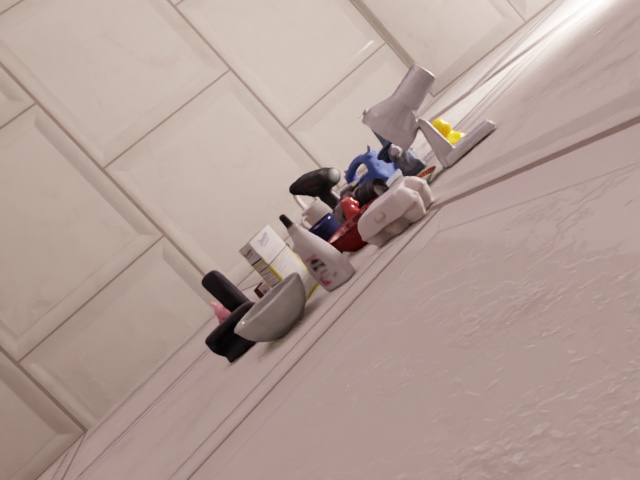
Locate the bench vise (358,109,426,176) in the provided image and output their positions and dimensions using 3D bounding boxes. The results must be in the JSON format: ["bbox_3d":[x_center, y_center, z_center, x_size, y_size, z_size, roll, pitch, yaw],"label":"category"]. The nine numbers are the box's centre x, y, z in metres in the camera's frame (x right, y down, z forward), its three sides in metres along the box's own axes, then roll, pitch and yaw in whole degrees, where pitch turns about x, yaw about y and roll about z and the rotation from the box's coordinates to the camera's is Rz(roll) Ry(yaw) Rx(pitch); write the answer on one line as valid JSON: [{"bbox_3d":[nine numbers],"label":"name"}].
[{"bbox_3d":[0.198,-0.275,1.548,0.121,0.220,0.207,-43,6,-2],"label":"bench vise"}]

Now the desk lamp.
[{"bbox_3d":[0.226,-0.255,1.233,0.203,0.213,0.118,-41,6,15],"label":"desk lamp"}]

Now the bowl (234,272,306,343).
[{"bbox_3d":[-0.082,0.143,1.104,0.167,0.075,0.167,-42,6,6],"label":"bowl"}]

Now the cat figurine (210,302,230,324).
[{"bbox_3d":[-0.262,0.212,1.624,0.067,0.118,0.127,-44,6,-15],"label":"cat figurine"}]

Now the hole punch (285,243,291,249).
[{"bbox_3d":[-0.120,0.075,1.798,0.108,0.091,0.101,-41,6,20],"label":"hole punch"}]

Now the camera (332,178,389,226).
[{"bbox_3d":[0.110,-0.110,1.539,0.143,0.101,0.136,-47,7,-39],"label":"camera"}]

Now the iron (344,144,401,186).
[{"bbox_3d":[0.140,-0.199,1.793,0.119,0.141,0.258,-46,7,-32],"label":"iron"}]

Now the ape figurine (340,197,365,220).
[{"bbox_3d":[0.089,-0.069,1.421,0.076,0.092,0.077,-44,6,-13],"label":"ape figurine"}]

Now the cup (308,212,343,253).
[{"bbox_3d":[0.013,0.005,1.379,0.118,0.095,0.091,-43,6,-7],"label":"cup"}]

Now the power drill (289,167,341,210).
[{"bbox_3d":[0.018,-0.122,1.711,0.076,0.208,0.229,-46,7,-31],"label":"power drill"}]

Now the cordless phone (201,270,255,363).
[{"bbox_3d":[-0.216,0.167,1.284,0.147,0.185,0.094,-43,6,1],"label":"cordless phone"}]

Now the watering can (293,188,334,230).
[{"bbox_3d":[-0.009,-0.105,1.860,0.100,0.194,0.173,-39,7,34],"label":"watering can"}]

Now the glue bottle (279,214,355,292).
[{"bbox_3d":[-0.016,0.018,1.074,0.078,0.173,0.037,-37,8,44],"label":"glue bottle"}]

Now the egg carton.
[{"bbox_3d":[0.137,-0.052,1.065,0.150,0.069,0.107,-38,7,40],"label":"egg carton"}]

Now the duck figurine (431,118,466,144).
[{"bbox_3d":[0.294,-0.246,1.353,0.077,0.086,0.105,-38,7,39],"label":"duck figurine"}]
